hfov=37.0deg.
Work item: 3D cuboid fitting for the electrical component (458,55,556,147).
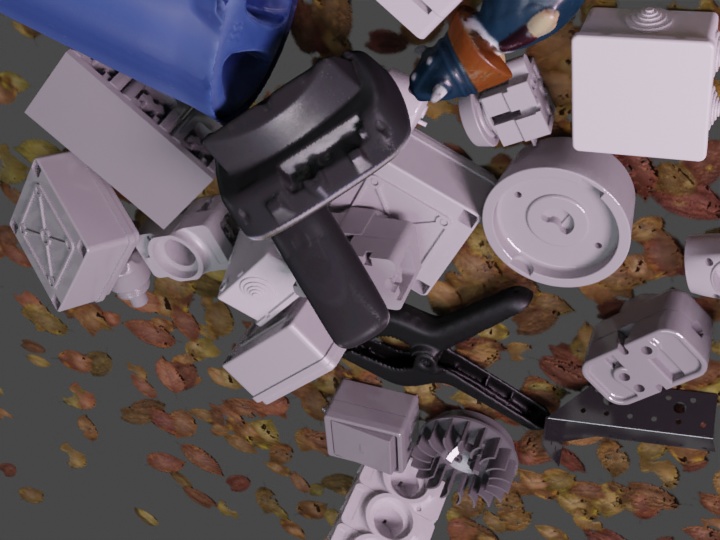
[{"bbox_3d":[0.104,-0.116,0.767,0.055,0.048,0.066,-15,122,27],"label":"electrical component"}]

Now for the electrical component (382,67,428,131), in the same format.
[{"bbox_3d":[0.017,-0.132,0.798,0.078,0.040,0.040,26,136,4],"label":"electrical component"}]

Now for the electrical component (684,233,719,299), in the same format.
[{"bbox_3d":[0.285,0.008,0.789,0.077,0.044,0.079,-3,128,29],"label":"electrical component"}]

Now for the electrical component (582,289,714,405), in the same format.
[{"bbox_3d":[0.229,0.058,0.852,0.054,0.059,0.095,44,134,-15],"label":"electrical component"}]

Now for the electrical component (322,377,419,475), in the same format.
[{"bbox_3d":[0.005,0.153,1.050,0.096,0.061,0.061,11,134,17],"label":"electrical component"}]

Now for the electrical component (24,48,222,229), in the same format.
[{"bbox_3d":[-0.186,-0.121,0.895,0.150,0.061,0.089,41,135,-13],"label":"electrical component"}]

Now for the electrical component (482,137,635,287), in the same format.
[{"bbox_3d":[0.150,-0.047,0.794,0.108,0.060,0.108,14,134,15],"label":"electrical component"}]

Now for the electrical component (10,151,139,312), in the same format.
[{"bbox_3d":[-0.263,-0.036,0.982,0.108,0.056,0.108,57,138,16],"label":"electrical component"}]

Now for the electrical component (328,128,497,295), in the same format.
[{"bbox_3d":[0.035,-0.051,0.852,0.109,0.056,0.108,30,136,-2],"label":"electrical component"}]

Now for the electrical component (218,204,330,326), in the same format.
[{"bbox_3d":[-0.073,-0.014,0.911,0.048,0.099,0.100,31,137,-21],"label":"electrical component"}]

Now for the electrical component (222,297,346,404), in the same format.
[{"bbox_3d":[-0.053,0.052,0.952,0.056,0.108,0.109,46,134,-13],"label":"electrical component"}]

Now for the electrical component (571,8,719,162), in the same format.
[{"bbox_3d":[0.189,-0.125,0.713,0.100,0.048,0.099,8,132,21],"label":"electrical component"}]

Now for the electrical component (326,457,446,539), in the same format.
[{"bbox_3d":[0.021,0.262,1.076,0.089,0.150,0.061,29,137,0],"label":"electrical component"}]

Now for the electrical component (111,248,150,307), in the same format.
[{"bbox_3d":[-0.224,0.008,1.045,0.043,0.043,0.062,4,132,24],"label":"electrical component"}]

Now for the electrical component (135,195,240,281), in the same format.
[{"bbox_3d":[-0.153,-0.027,0.968,0.089,0.055,0.050,-7,126,31],"label":"electrical component"}]

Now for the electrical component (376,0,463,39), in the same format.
[{"bbox_3d":[0.032,-0.209,0.713,0.089,0.050,0.056,40,135,-11],"label":"electrical component"}]

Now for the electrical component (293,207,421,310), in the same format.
[{"bbox_3d":[-0.003,-0.011,0.824,0.089,0.055,0.050,7,132,21],"label":"electrical component"}]
